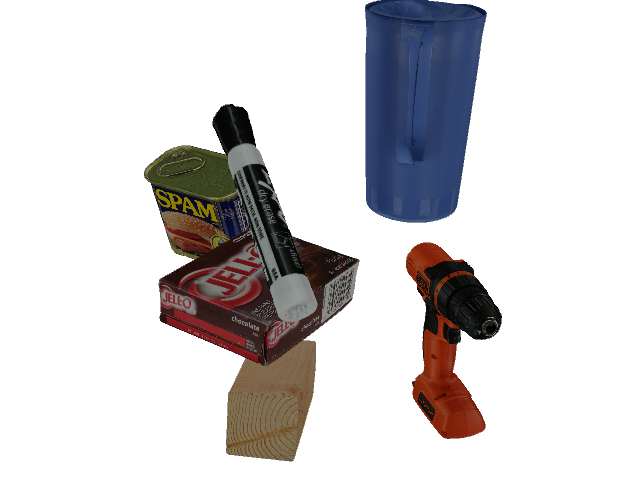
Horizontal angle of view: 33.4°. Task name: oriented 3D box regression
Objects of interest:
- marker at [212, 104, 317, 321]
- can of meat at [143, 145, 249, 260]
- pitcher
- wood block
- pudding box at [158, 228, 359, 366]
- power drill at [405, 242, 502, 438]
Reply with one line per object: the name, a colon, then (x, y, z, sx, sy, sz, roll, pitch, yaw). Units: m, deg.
marker: (-0.029, -0.017, 0.514, 0.020, 0.121, 0.020, -16, -29, -9)
can of meat: (-0.096, -0.027, 0.932, 0.102, 0.084, 0.057, 16, 45, 32)
pitcher: (0.108, -0.145, 1.203, 0.149, 0.243, 0.145, -12, 26, -30)
wood block: (-0.063, 0.208, 1.436, 0.091, 0.090, 0.206, 5, 15, 5)
pudding box: (-0.041, 0.034, 0.725, 0.090, 0.039, 0.113, 20, 29, 27)
power drill: (0.143, 0.113, 1.138, 0.057, 0.188, 0.184, -7, 24, -13)
